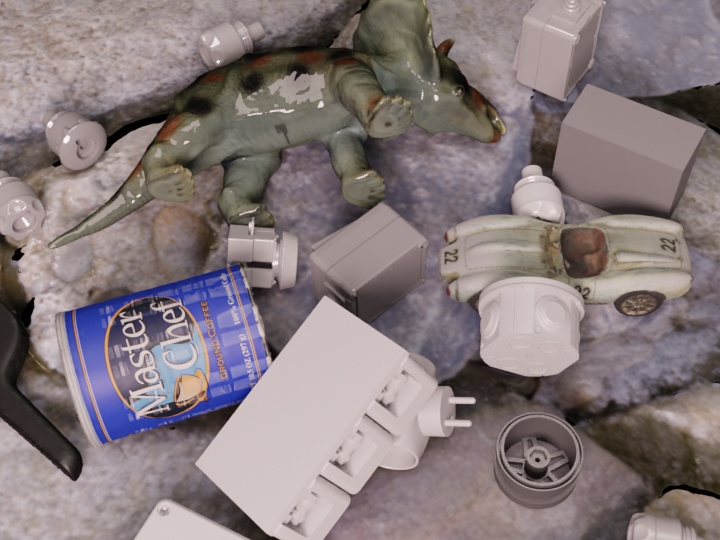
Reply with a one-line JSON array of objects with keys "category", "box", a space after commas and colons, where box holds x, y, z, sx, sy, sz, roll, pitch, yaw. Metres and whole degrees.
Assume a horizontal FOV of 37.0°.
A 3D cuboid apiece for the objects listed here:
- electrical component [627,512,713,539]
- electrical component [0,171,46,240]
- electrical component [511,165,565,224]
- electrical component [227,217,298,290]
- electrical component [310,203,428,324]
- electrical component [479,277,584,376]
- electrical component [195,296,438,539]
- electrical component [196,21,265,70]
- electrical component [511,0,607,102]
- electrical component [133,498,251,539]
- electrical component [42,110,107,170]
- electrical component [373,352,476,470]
[{"category": "electrical component", "box": [0.217, 0.187, 0.740, 0.061, 0.035, 0.035, 8, 56, 5]}, {"category": "electrical component", "box": [-0.299, -0.059, 0.922, 0.043, 0.043, 0.062, -27, 57, -17]}, {"category": "electrical component", "box": [0.149, -0.060, 0.910, 0.043, 0.043, 0.062, -2, 54, 0]}, {"category": "electrical component", "box": [-0.079, -0.009, 0.875, 0.055, 0.066, 0.048, 4, 20, -6]}, {"category": "electrical component", "box": [0.000, 0.000, 0.861, 0.096, 0.061, 0.061, -37, 62, -22]}, {"category": "electrical component", "box": [0.130, 0.043, 0.817, 0.080, 0.080, 0.051, 5, 60, 5]}, {"category": "electrical component", "box": [-0.028, 0.108, 0.752, 0.089, 0.062, 0.150, 32, 82, 42]}, {"category": "electrical component", "box": [-0.121, -0.217, 1.029, 0.062, 0.043, 0.043, -30, 59, -20]}, {"category": "electrical component", "box": [0.181, -0.215, 0.986, 0.061, 0.096, 0.061, 28, 60, 21]}, {"category": "electrical component", "box": [-0.111, 0.225, 0.709, 0.109, 0.056, 0.108, 22, 58, 16]}, {"category": "electrical component", "box": [-0.262, -0.122, 0.966, 0.048, 0.048, 0.062, -38, 56, -22]}, {"category": "electrical component", "box": [0.045, 0.103, 0.791, 0.079, 0.044, 0.077, -2, 53, 23]}]
